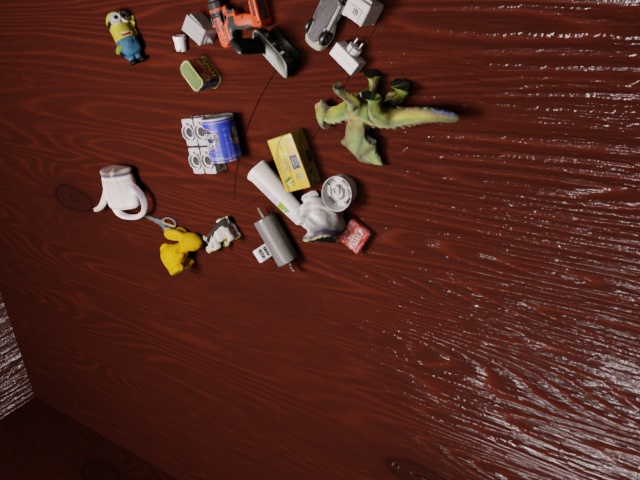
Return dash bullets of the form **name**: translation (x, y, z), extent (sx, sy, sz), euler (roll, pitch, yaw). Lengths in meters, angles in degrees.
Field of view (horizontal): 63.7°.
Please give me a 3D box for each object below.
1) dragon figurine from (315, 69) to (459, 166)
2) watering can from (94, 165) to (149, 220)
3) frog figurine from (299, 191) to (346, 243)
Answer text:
- **dragon figurine**: translation (0.150, -0.301, 1.359), extent (0.413, 0.124, 0.237), euler (29, 143, 22)
- **watering can**: translation (-0.807, -0.188, 2.026), extent (0.348, 0.105, 0.221), euler (5, 114, 32)
- **frog figurine**: translation (0.005, -0.077, 1.535), extent (0.121, 0.137, 0.161), euler (123, 142, -72)
